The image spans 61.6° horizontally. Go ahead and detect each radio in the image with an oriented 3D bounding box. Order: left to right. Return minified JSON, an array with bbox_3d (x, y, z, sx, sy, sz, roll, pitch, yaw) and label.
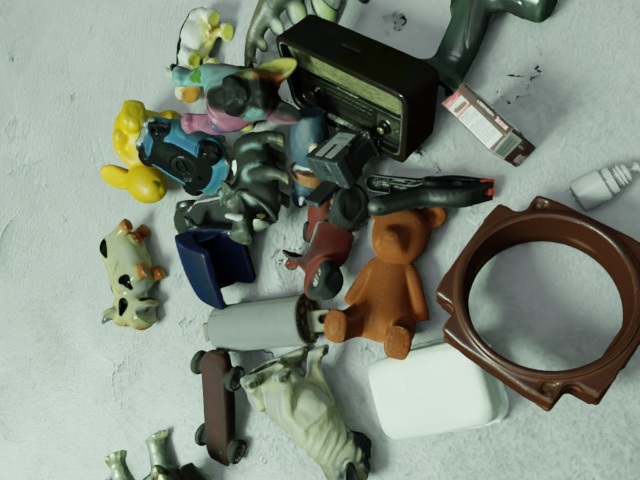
[{"bbox_3d":[0.050,-0.210,0.745,0.230,0.131,0.073,36,68,28],"label":"radio"}]

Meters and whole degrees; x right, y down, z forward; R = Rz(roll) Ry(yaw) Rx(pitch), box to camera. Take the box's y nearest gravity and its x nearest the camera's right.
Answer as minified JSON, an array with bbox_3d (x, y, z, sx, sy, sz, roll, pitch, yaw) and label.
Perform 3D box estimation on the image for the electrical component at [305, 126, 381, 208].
[{"bbox_3d":[0.018,-0.102,0.743,0.119,0.047,0.075,-44,37,-16],"label":"electrical component"}]

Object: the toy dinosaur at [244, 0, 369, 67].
[{"bbox_3d":[-0.006,-0.431,0.800,0.471,0.105,0.198,-39,87,35],"label":"toy dinosaur"}]

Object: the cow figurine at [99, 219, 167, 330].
[{"bbox_3d":[-0.352,0.075,0.986,0.127,0.085,0.195,-32,71,19],"label":"cow figurine"}]

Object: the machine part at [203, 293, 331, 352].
[{"bbox_3d":[-0.087,0.129,0.827,0.243,0.079,0.079,-10,80,30],"label":"machine part"}]

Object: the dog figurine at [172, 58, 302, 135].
[{"bbox_3d":[-0.103,-0.214,0.804,0.219,0.191,0.108,6,105,35],"label":"dog figurine"}]

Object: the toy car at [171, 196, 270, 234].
[{"bbox_3d":[-0.173,-0.039,0.910,0.202,0.056,0.073,-8,88,31],"label":"toy car"}]

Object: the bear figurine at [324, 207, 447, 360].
[{"bbox_3d":[0.092,0.041,0.705,0.120,0.132,0.195,15,98,21],"label":"bear figurine"}]

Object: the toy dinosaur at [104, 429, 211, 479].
[{"bbox_3d":[-0.321,0.468,0.912,0.404,0.131,0.192,-46,64,25],"label":"toy dinosaur"}]

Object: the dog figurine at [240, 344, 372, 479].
[{"bbox_3d":[-0.023,0.262,0.773,0.172,0.121,0.190,-22,91,61],"label":"dog figurine"}]

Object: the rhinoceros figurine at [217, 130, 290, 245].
[{"bbox_3d":[-0.101,-0.084,0.819,0.112,0.073,0.190,3,64,-5],"label":"rhinoceros figurine"}]

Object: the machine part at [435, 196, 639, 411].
[{"bbox_3d":[0.249,0.067,0.598,0.202,0.087,0.201,34,84,30],"label":"machine part"}]

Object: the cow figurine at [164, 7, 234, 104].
[{"bbox_3d":[-0.231,-0.333,0.967,0.098,0.068,0.167,31,97,35],"label":"cow figurine"}]

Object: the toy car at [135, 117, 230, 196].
[{"bbox_3d":[-0.225,-0.156,0.920,0.161,0.103,0.109,28,131,-10],"label":"toy car"}]

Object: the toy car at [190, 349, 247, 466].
[{"bbox_3d":[-0.157,0.265,0.853,0.089,0.053,0.201,11,112,29],"label":"toy car"}]

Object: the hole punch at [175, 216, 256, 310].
[{"bbox_3d":[-0.180,0.042,0.859,0.116,0.092,0.142,3,124,29],"label":"hole punch"}]

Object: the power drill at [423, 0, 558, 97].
[{"bbox_3d":[0.179,-0.307,0.723,0.232,0.086,0.207,34,95,26],"label":"power drill"}]

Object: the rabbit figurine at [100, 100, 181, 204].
[{"bbox_3d":[-0.328,-0.143,0.974,0.162,0.122,0.173,-22,74,32],"label":"rabbit figurine"}]

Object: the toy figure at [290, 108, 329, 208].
[{"bbox_3d":[-0.018,-0.118,0.807,0.058,0.064,0.154,8,124,6],"label":"toy figure"}]

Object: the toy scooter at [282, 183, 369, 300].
[{"bbox_3d":[-0.002,-0.002,0.792,0.135,0.075,0.184,-3,68,58],"label":"toy scooter"}]
